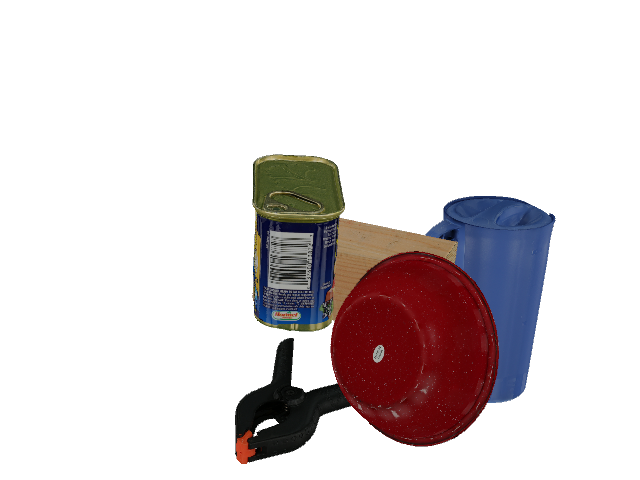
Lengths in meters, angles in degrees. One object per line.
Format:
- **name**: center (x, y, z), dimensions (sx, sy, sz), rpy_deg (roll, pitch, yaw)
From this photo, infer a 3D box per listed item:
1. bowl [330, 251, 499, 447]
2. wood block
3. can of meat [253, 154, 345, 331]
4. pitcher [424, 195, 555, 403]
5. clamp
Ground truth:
- **bowl**: center (0.062, 0.089, 0.867), dimensions (0.162, 0.162, 0.055), rpy_deg (0, -2, 40)
- **wood block**: center (0.037, 0.035, 1.187), dimensions (0.206, 0.091, 0.090), rpy_deg (12, 24, 17)
- **can of meat**: center (-0.017, 0.001, 0.702), dimensions (0.057, 0.084, 0.102), rpy_deg (2, 25, -4)
- **pitcher**: center (0.201, 0.074, 1.318), dimensions (0.149, 0.243, 0.144), rpy_deg (7, 20, 14)
- **clamp**: center (-0.034, 0.154, 1.049), dimensions (0.120, 0.039, 0.171), rpy_deg (22, 34, 37)
